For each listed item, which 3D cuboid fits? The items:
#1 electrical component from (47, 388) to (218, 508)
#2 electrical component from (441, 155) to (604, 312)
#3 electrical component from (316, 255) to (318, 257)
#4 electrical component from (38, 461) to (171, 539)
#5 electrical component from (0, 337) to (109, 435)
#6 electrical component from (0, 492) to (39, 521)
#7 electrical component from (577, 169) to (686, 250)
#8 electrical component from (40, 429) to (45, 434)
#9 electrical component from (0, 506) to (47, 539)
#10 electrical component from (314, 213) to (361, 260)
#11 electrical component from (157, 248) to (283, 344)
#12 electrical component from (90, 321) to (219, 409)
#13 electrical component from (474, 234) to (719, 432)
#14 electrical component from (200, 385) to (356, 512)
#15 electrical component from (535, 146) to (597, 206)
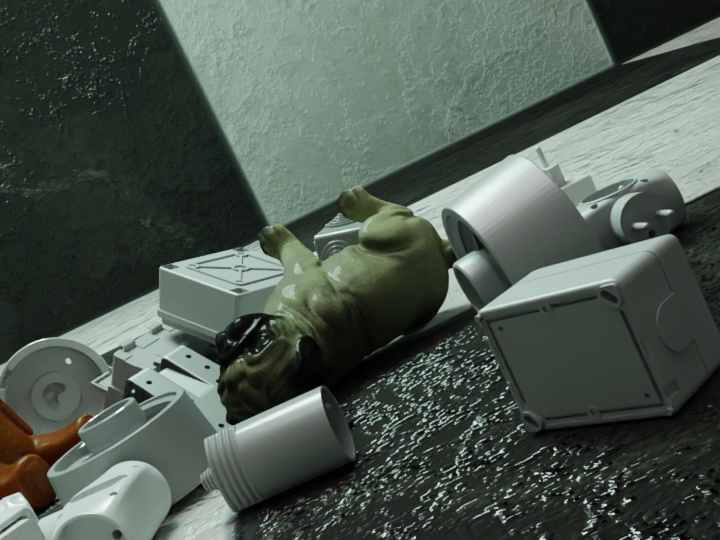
[{"bbox_3d":[-0.145,0.116,0.680,0.108,0.060,0.108,-30,8,5],"label":"electrical component"},{"bbox_3d":[0.087,-0.002,0.594,0.060,0.108,0.108,-33,8,-6],"label":"electrical component"},{"bbox_3d":[-0.012,0.006,1.046,0.062,0.061,0.096,-29,8,-26],"label":"electrical component"},{"bbox_3d":[-0.150,0.145,0.589,0.079,0.043,0.077,-25,7,8],"label":"electrical component"},{"bbox_3d":[-0.291,0.120,1.025,0.108,0.108,0.060,-28,2,-21],"label":"electrical component"},{"bbox_3d":[-0.232,0.173,0.678,0.062,0.043,0.043,-30,8,-21],"label":"electrical component"},{"bbox_3d":[0.183,-0.034,0.721,0.077,0.044,0.079,-27,7,-9],"label":"electrical component"},{"bbox_3d":[-0.323,0.152,1.124,0.100,0.048,0.100,-19,10,42],"label":"electrical component"},{"bbox_3d":[-0.192,0.165,0.517,0.061,0.061,0.096,-21,8,34],"label":"electrical component"},{"bbox_3d":[0.000,0.000,0.903,0.048,0.099,0.099,-11,10,12],"label":"electrical component"},{"bbox_3d":[-0.110,0.024,0.980,0.109,0.056,0.109,17,21,37],"label":"electrical component"},{"bbox_3d":[-0.177,0.085,0.992,0.079,0.063,0.121,22,28,19],"label":"electrical component"},{"bbox_3d":[0.103,0.028,0.477,0.061,0.061,0.096,-32,9,-40],"label":"electrical component"},{"bbox_3d":[-0.048,0.098,0.575,0.081,0.043,0.043,-25,7,8],"label":"electrical component"},{"bbox_3d":[0.157,-0.065,0.907,0.066,0.076,0.047,-27,7,-12],"label":"electrical component"}]
